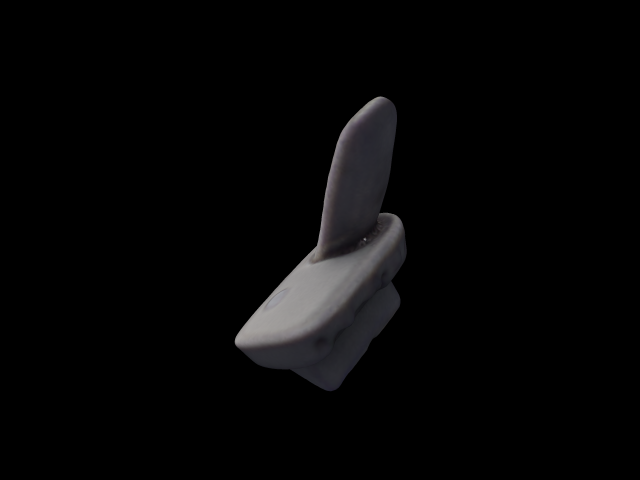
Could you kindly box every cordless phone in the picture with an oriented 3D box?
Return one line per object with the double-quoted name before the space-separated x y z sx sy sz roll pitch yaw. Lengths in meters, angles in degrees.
"cordless phone" 0.004 0.001 0.400 0.094 0.185 0.148 22 49 21
